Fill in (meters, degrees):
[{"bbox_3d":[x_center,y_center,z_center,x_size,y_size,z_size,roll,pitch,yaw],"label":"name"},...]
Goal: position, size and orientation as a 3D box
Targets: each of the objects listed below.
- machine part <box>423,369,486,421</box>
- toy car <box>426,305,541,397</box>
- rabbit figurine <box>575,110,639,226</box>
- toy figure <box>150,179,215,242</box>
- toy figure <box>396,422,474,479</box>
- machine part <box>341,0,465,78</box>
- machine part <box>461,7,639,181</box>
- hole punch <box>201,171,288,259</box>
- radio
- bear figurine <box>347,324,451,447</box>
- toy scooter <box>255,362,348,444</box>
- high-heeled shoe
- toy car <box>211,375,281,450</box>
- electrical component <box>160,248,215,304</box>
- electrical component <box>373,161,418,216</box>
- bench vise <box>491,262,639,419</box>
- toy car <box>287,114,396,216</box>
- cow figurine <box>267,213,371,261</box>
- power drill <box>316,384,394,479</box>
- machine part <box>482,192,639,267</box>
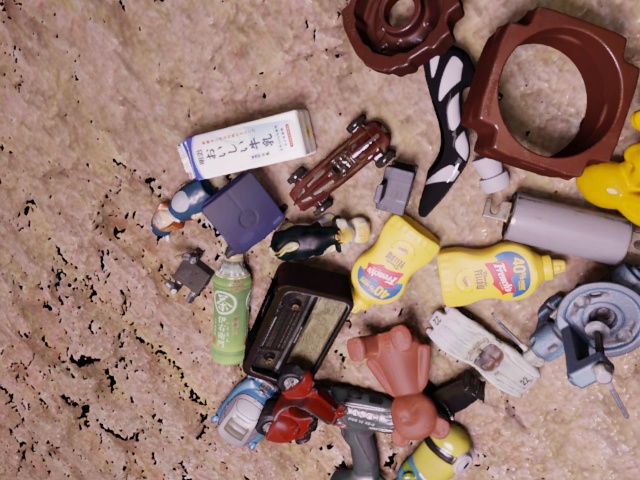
[{"bbox_3d":[0.227,0.271,0.937,0.084,0.039,0.139,50,135,2],"label":"machine part"},{"bbox_3d":[0.274,0.185,0.908,0.202,0.056,0.073,35,110,3],"label":"toy car"},{"bbox_3d":[0.458,-0.093,0.758,0.173,0.122,0.162,-27,79,42],"label":"rabbit figurine"},{"bbox_3d":[-0.260,-0.055,0.982,0.154,0.057,0.064,-34,50,20],"label":"toy figure"},{"bbox_3d":[0.200,0.408,0.977,0.089,0.082,0.180,42,113,-2],"label":"toy figure"},{"bbox_3d":[0.120,-0.329,0.785,0.180,0.056,0.179,0,91,27],"label":"machine part"},{"bbox_3d":[0.313,-0.196,0.745,0.201,0.087,0.201,16,95,-6],"label":"machine part"},{"bbox_3d":[-0.130,-0.046,0.912,0.142,0.092,0.115,-40,96,-9],"label":"hole punch"},{"bbox_3d":[-0.044,0.152,0.937,0.131,0.073,0.229,18,119,-13],"label":"radio"},{"bbox_3d":[0.135,0.248,0.902,0.120,0.132,0.196,-17,73,25],"label":"bear figurine"},{"bbox_3d":[-0.030,0.301,0.944,0.135,0.075,0.183,24,121,-3],"label":"toy scooter"},{"bbox_3d":[0.170,-0.168,0.827,0.145,0.086,0.248,30,105,7],"label":"high-heeled shoe"},{"bbox_3d":[-0.144,0.343,1.036,0.109,0.103,0.161,35,112,2],"label":"toy car"},{"bbox_3d":[-0.250,0.066,1.017,0.078,0.045,0.102,43,111,1],"label":"electrical component"},{"bbox_3d":[0.118,-0.080,0.843,0.048,0.119,0.074,16,106,10],"label":"electrical component"},{"bbox_3d":[0.371,0.137,0.765,0.223,0.240,0.129,-38,95,30],"label":"bench vise"},{"bbox_3d":[0.030,-0.119,0.891,0.202,0.053,0.089,-37,96,19],"label":"toy car"},{"bbox_3d":[-0.001,-0.005,0.906,0.167,0.098,0.068,-12,95,18],"label":"cow figurine"},{"bbox_3d":[0.049,0.370,1.012,0.232,0.086,0.207,0,98,13],"label":"power drill"},{"bbox_3d":[0.371,-0.017,0.816,0.243,0.079,0.079,14,108,9],"label":"machine part"}]
